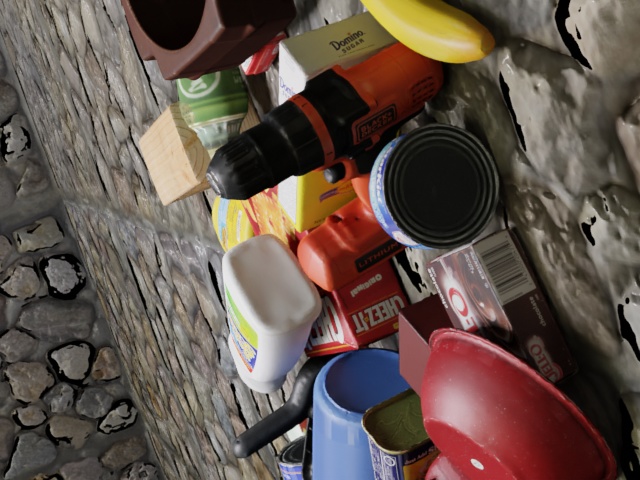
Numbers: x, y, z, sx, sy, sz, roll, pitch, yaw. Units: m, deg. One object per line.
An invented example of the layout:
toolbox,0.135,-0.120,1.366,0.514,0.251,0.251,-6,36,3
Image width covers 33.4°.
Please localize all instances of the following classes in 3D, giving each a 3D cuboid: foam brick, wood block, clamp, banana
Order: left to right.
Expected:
wood block,-0.138,-0.107,1.229,0.090,0.090,0.206,69,161,-2
clamp,-0.015,0.173,1.102,0.039,0.120,0.171,32,99,46
banana,0.051,-0.177,0.725,0.198,0.037,0.070,59,159,25
foam brick,0.098,0.088,0.862,0.051,0.053,0.078,50,154,42

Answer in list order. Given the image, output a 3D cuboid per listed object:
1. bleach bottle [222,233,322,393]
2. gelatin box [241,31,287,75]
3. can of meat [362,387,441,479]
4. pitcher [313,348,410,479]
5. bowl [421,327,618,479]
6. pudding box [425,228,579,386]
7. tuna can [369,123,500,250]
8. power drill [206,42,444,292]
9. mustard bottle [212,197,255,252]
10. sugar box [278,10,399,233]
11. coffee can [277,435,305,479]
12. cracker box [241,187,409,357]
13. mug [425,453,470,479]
bleach bottle,-0.052,0.095,1.048,0.103,0.068,0.251,57,162,23
gelatin box,-0.067,-0.212,1.018,0.089,0.030,0.073,66,159,8
can of meat,0.091,0.172,0.898,0.057,0.102,0.084,44,152,48
pitcher,0.051,0.219,1.034,0.149,0.144,0.243,24,133,33
bowl,0.125,0.137,0.750,0.162,0.055,0.162,39,162,15
pudding box,0.128,0.054,0.765,0.113,0.039,0.090,66,161,3
tuna can,0.078,-0.036,0.733,0.086,0.086,0.034,70,163,-4
power drill,0.012,-0.042,0.785,0.057,0.184,0.187,52,164,31
mustard bottle,-0.082,-0.024,1.199,0.192,0.058,0.096,-154,66,-68
sugar box,0.016,-0.089,0.830,0.048,0.093,0.176,55,157,30
coffee can,0.021,0.294,1.212,0.103,0.102,0.140,4,114,69
cracker box,-0.007,0.001,1.020,0.214,0.072,0.164,67,162,2
mug,0.124,0.207,0.833,0.082,0.117,0.093,54,138,48
